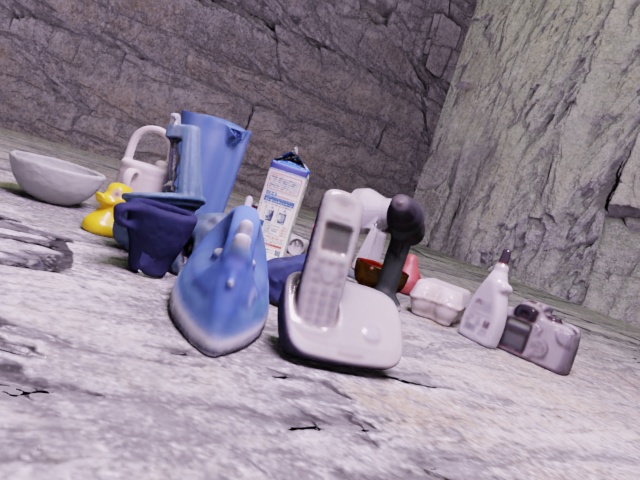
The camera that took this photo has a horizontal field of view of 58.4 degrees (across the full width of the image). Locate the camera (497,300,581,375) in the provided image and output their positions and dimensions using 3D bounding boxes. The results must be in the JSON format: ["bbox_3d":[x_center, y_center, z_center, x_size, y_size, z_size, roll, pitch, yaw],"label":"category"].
[{"bbox_3d":[0.403,0.166,1.033,0.142,0.101,0.137,22,7,40],"label":"camera"}]

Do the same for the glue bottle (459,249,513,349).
[{"bbox_3d":[0.305,0.099,1.012,0.037,0.173,0.077,14,7,-35],"label":"glue bottle"}]

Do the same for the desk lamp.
[{"bbox_3d":[0.155,-0.017,1.468,0.202,0.213,0.118,21,7,35],"label":"desk lamp"}]

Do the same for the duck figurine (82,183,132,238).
[{"bbox_3d":[-0.335,-0.051,0.950,0.077,0.086,0.105,21,6,30],"label":"duck figurine"}]

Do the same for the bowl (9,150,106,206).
[{"bbox_3d":[-0.493,-0.108,1.069,0.167,0.075,0.167,17,6,-1],"label":"bowl"}]

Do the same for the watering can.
[{"bbox_3d":[-0.341,-0.127,1.118,0.101,0.194,0.172,15,6,-19],"label":"watering can"}]

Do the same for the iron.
[{"bbox_3d":[-0.098,0.025,0.653,0.119,0.141,0.258,16,6,-11],"label":"iron"}]

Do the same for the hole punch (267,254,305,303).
[{"bbox_3d":[-0.044,0.049,0.845,0.101,0.091,0.109,18,6,5],"label":"hole punch"}]

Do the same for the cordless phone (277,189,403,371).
[{"bbox_3d":[0.037,0.046,0.638,0.148,0.185,0.094,15,6,-25],"label":"cordless phone"}]

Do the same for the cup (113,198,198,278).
[{"bbox_3d":[-0.226,-0.001,0.751,0.091,0.095,0.118,21,7,34],"label":"cup"}]

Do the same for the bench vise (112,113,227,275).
[{"bbox_3d":[-0.191,-0.066,0.847,0.207,0.220,0.121,18,6,5],"label":"bench vise"}]

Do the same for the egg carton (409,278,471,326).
[{"bbox_3d":[0.237,0.120,1.129,0.107,0.069,0.151,20,6,22],"label":"egg carton"}]

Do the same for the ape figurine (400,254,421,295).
[{"bbox_3d":[0.203,0.077,1.322,0.078,0.092,0.076,18,6,0],"label":"ape figurine"}]

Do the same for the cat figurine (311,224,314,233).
[{"bbox_3d":[0.012,0.005,1.311,0.067,0.118,0.127,16,6,-16],"label":"cat figurine"}]

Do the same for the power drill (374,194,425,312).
[{"bbox_3d":[0.137,0.025,1.036,0.075,0.208,0.230,19,6,15],"label":"power drill"}]
